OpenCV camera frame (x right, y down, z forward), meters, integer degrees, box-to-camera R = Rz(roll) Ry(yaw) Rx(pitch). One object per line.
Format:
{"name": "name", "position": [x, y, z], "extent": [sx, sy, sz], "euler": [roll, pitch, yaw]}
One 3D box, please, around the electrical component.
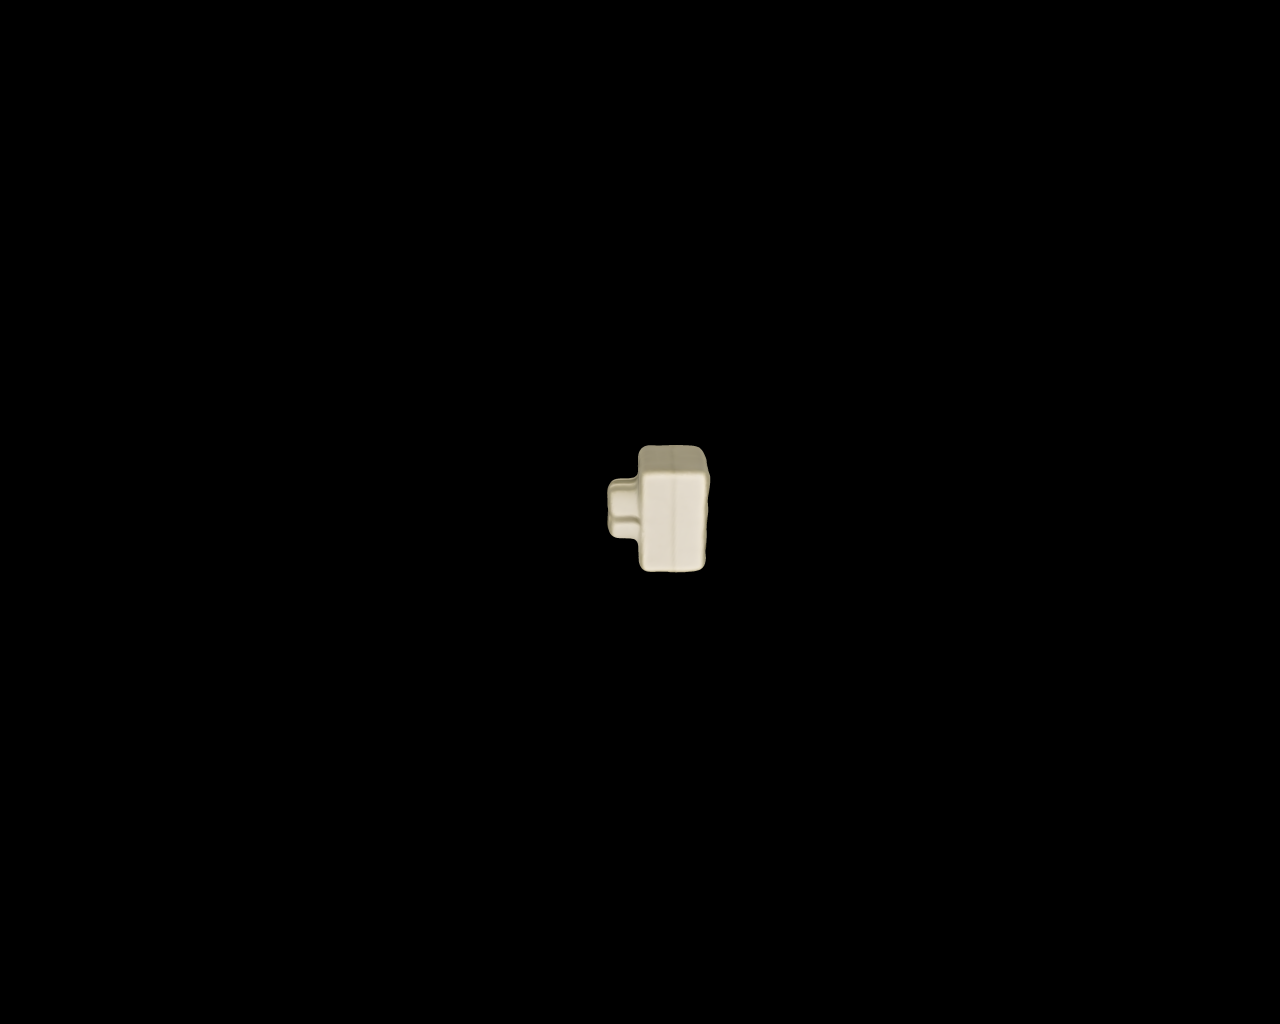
{"name": "electrical component", "position": [0.001, -0.003, 0.650], "extent": [0.077, 0.065, 0.047], "euler": [0, 24, 0]}
